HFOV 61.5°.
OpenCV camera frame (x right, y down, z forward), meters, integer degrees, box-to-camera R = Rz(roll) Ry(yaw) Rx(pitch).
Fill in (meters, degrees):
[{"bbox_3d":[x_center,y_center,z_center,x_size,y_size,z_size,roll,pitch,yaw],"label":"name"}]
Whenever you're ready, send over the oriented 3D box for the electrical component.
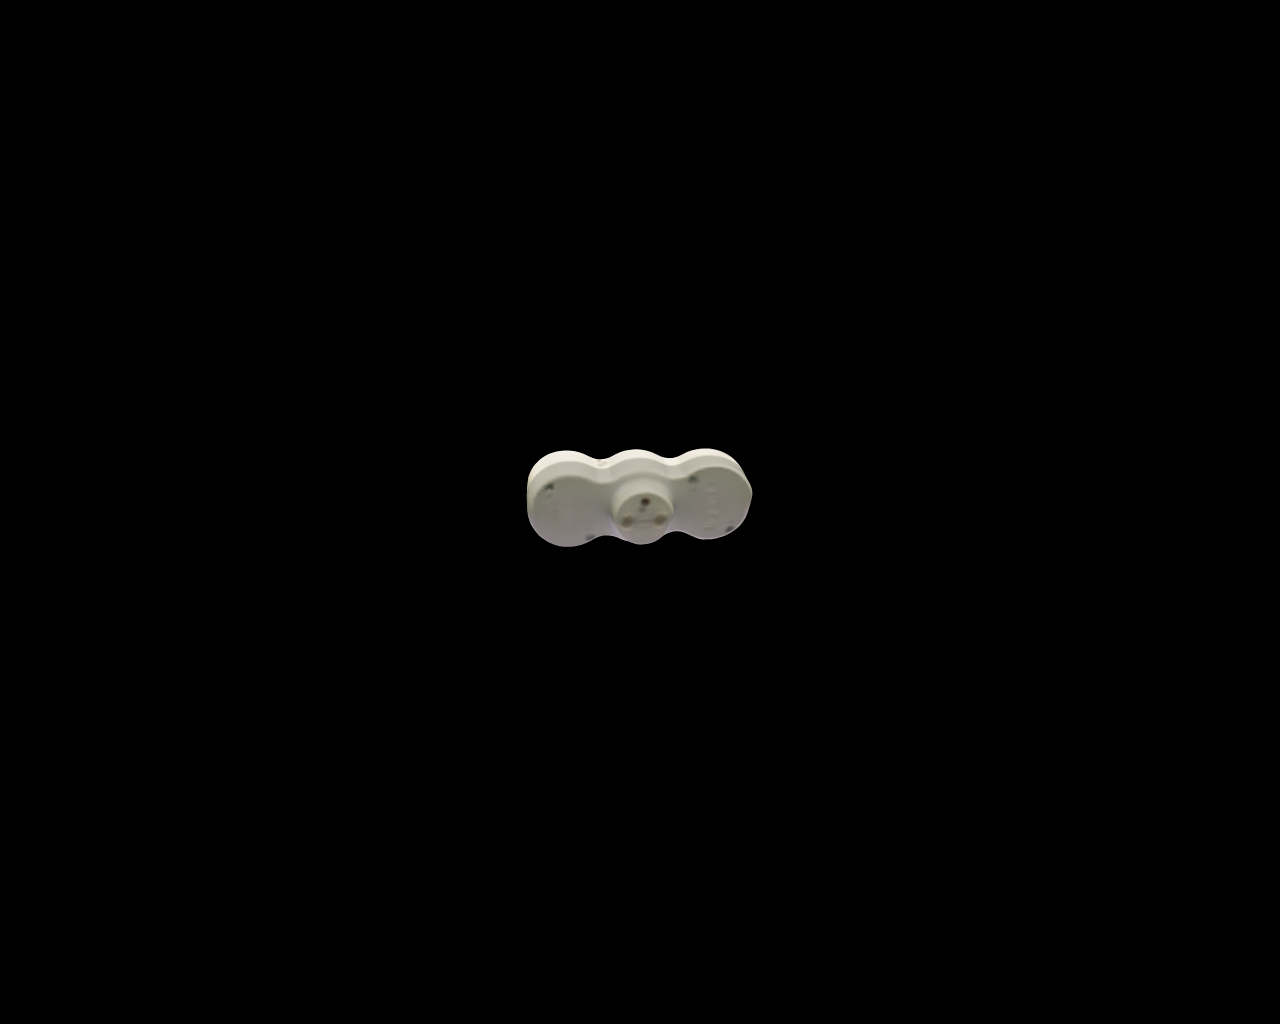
[{"bbox_3d":[0.001,-0.003,0.650,0.138,0.052,0.074,-2,24,-5],"label":"electrical component"}]
